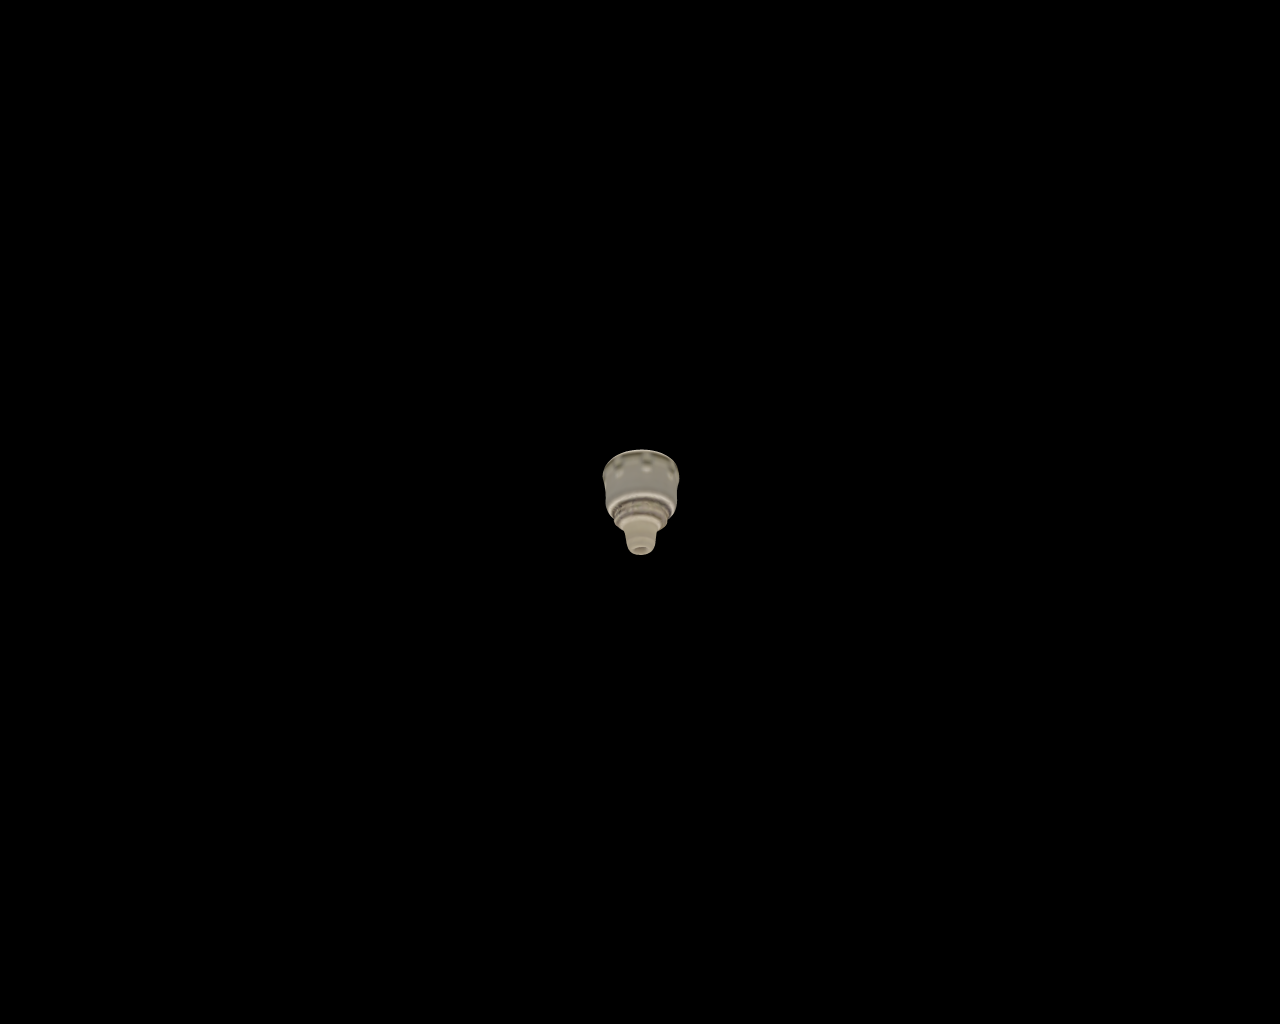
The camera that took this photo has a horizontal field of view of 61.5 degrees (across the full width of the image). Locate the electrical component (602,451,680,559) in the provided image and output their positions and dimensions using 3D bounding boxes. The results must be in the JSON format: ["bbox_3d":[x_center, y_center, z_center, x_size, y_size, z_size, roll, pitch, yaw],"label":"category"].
[{"bbox_3d":[0.001,-0.003,0.650,0.048,0.062,0.048,0,-31,0],"label":"electrical component"}]
